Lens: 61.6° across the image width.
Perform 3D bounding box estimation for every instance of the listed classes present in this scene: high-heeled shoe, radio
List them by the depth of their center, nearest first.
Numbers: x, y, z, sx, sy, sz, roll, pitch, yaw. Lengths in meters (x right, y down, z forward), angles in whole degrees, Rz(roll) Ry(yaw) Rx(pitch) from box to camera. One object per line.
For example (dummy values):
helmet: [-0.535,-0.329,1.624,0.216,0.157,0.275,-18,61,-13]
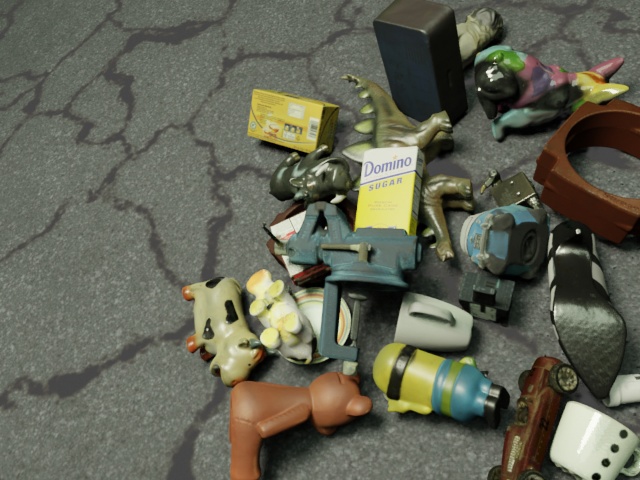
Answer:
high-heeled shoe: [0.362,0.089,0.748,0.086,0.145,0.248,-3,77,18]
radio: [0.182,-0.311,0.962,0.073,0.229,0.131,-44,52,-13]

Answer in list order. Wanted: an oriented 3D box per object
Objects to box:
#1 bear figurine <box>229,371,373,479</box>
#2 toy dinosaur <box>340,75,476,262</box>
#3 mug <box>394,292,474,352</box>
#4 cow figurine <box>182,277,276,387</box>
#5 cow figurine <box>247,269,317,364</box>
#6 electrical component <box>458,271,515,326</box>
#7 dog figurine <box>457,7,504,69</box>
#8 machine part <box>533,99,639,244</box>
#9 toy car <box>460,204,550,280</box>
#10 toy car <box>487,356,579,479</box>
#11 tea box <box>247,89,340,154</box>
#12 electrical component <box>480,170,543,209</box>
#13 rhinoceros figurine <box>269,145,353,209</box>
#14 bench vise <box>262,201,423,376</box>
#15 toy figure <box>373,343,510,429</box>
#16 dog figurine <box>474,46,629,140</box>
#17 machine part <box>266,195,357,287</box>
bear figurine: [-0.030,0.252,0.767,0.196,0.131,0.120,1,18,-15]
toy dinosaur: [0.142,-0.153,0.951,0.199,0.105,0.471,-17,55,9]
mug: [0.167,0.118,0.779,0.107,0.109,0.081,11,59,8]
cow figurine: [-0.149,0.147,0.876,0.127,0.085,0.195,-24,54,10]
cow figurine: [-0.057,0.116,0.839,0.068,0.098,0.167,-39,39,5]
electrical component: [0.237,0.078,0.769,0.075,0.119,0.048,10,64,26]
dog figurine: [0.258,-0.400,1.082,0.173,0.121,0.190,25,56,25]
machine part: [0.450,-0.106,0.816,0.202,0.087,0.201,36,68,24]
toy car: [0.265,0.000,0.801,0.103,0.161,0.109,15,104,51]
toy car: [0.262,0.239,0.675,0.053,0.089,0.202,30,70,-2]
tea box: [-0.055,-0.234,1.059,0.170,0.068,0.098,23,112,28]
electrical component: [0.309,-0.071,0.874,0.078,0.045,0.102,-28,54,27]
rhinoceros figurine: [-0.016,-0.103,0.901,0.112,0.073,0.190,-40,26,-32]
bench vise: [0.030,0.068,0.767,0.224,0.128,0.240,4,80,7]
toy figure: [0.160,0.193,0.732,0.180,0.089,0.082,7,21,36]
dog figurine: [0.389,-0.263,0.902,0.219,0.191,0.108,-10,49,30]
machine part: [-0.002,-0.003,0.934,0.179,0.056,0.179,-8,56,13]
